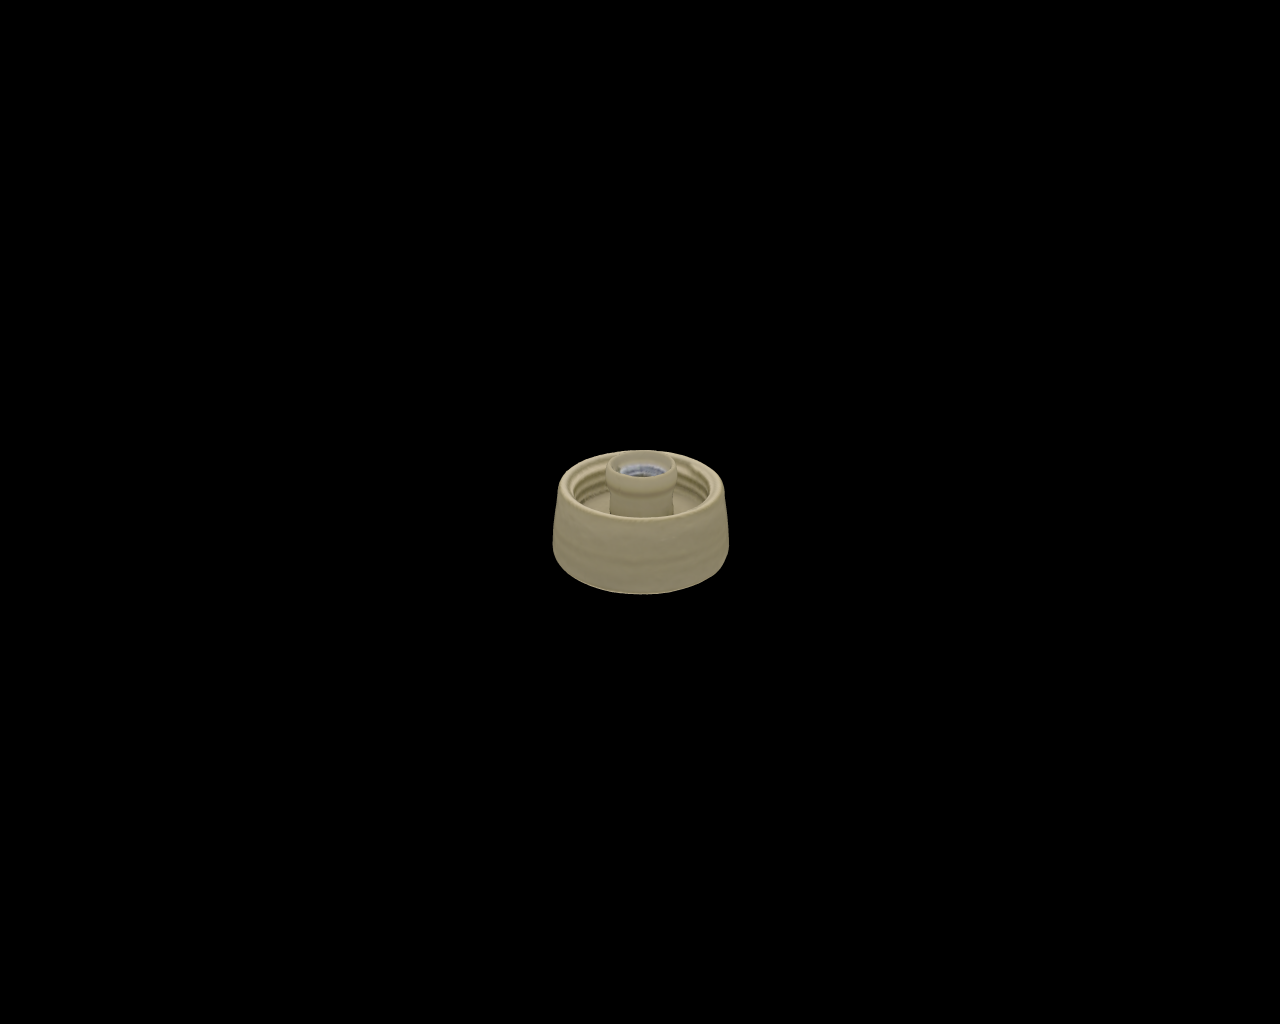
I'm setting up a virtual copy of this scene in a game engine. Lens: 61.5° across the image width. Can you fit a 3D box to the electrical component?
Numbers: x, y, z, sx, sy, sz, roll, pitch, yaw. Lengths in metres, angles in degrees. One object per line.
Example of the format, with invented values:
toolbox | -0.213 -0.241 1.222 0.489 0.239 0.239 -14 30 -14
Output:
electrical component | 0.001 -0.003 0.650 0.108 0.060 0.108 0 26 0
